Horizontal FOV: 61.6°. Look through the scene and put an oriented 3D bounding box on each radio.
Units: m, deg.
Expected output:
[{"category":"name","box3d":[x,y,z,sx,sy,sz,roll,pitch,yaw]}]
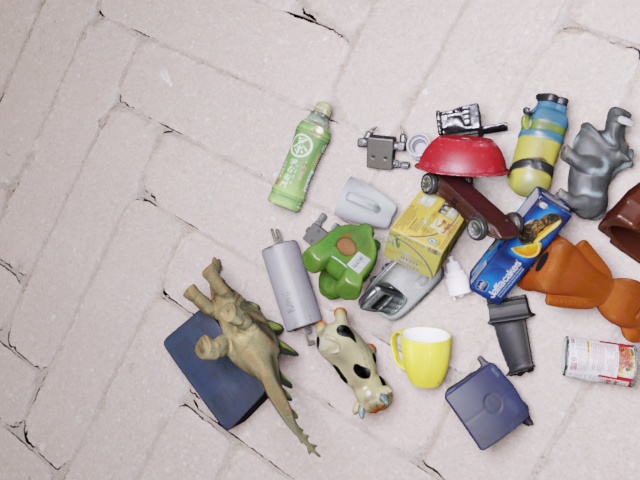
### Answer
[{"category":"radio","box3d":[-0.202,0.254,1.099,0.131,0.073,0.230,-44,76,10]}]

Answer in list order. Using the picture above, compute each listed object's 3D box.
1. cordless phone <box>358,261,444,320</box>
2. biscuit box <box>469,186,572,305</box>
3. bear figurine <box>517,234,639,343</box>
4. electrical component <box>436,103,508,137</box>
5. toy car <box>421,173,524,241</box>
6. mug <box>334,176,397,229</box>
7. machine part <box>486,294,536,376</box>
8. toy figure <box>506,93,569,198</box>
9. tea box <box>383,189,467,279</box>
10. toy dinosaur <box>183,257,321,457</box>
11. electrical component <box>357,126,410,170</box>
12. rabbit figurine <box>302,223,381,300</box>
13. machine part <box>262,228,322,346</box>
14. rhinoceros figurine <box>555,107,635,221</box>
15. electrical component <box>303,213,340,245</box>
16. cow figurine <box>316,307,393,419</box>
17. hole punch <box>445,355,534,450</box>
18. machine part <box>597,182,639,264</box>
[{"category":"cordless phone","box3d":[0.132,0.070,0.937,0.146,0.184,0.089,-46,69,11]},{"category":"biscuit box","box3d":[0.331,0.013,0.902,0.063,0.059,0.202,31,118,2]},{"category":"bear figurine","box3d":[0.446,0.073,0.881,0.196,0.132,0.120,25,96,1]},{"category":"electrical component","box3d":[0.273,-0.212,0.967,0.119,0.075,0.047,-7,84,23]},{"category":"toy car","box3d":[0.248,-0.056,0.888,0.202,0.089,0.053,56,141,44]},{"category":"mug","box3d":[0.090,-0.066,1.007,0.107,0.109,0.080,23,85,5]},{"category":"machine part","box3d":[0.339,0.167,0.937,0.084,0.039,0.139,-9,82,13]},{"category":"toy figure","box3d":[0.373,-0.161,0.920,0.082,0.089,0.180,19,95,24]},{"category":"tea box","box3d":[0.192,-0.021,0.932,0.098,0.169,0.068,27,136,20]},{"category":"toy dinosaur","box3d":[-0.128,0.186,0.991,0.105,0.198,0.472,-44,42,12]},{"category":"electrical component","box3d":[0.124,-0.177,1.034,0.102,0.045,0.078,3,116,22]},{"category":"rabbit figurine","box3d":[0.037,0.041,0.997,0.121,0.170,0.159,29,60,5]},{"category":"machine part","box3d":[-0.056,0.090,1.056,0.079,0.079,0.243,-21,79,17]},{"category":"rhinoceros figurine","box3d":[0.461,-0.128,0.896,0.112,0.073,0.190,17,92,21]},{"category":"electrical component","box3d":[-0.002,-0.003,1.074,0.063,0.021,0.094,36,99,18]},{"category":"cow figurine","box3d":[0.067,0.231,0.975,0.085,0.127,0.194,-33,104,16]},{"category":"hole punch","box3d":[0.285,0.283,0.922,0.116,0.092,0.142,-37,72,9]},{"category":"machine part","box3d":[0.534,0.001,0.794,0.201,0.201,0.087,40,97,17]}]
